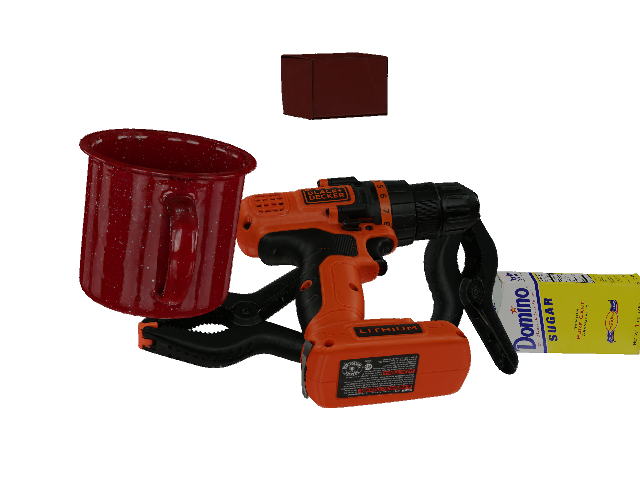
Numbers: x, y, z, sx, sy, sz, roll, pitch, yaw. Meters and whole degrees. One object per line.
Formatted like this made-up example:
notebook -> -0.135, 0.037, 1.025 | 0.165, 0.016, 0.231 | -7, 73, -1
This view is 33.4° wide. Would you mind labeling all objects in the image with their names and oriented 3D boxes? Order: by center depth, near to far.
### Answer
mug -> -0.081, -0.005, 0.561 | 0.093, 0.081, 0.117 | 2, 18, -21
power drill -> 0.041, 0.026, 0.734 | 0.184, 0.057, 0.188 | -6, 39, -9
foam brick -> 0.012, -0.131, 0.905 | 0.078, 0.051, 0.053 | -7, 16, -30
clamp -> 0.122, 0.054, 0.968 | 0.120, 0.171, 0.039 | -16, 6, -40
clamp -> -0.062, 0.084, 0.998 | 0.209, 0.036, 0.165 | -9, 37, -19
sugar box -> 0.294, 0.087, 1.275 | 0.176, 0.093, 0.048 | 0, 18, -4
